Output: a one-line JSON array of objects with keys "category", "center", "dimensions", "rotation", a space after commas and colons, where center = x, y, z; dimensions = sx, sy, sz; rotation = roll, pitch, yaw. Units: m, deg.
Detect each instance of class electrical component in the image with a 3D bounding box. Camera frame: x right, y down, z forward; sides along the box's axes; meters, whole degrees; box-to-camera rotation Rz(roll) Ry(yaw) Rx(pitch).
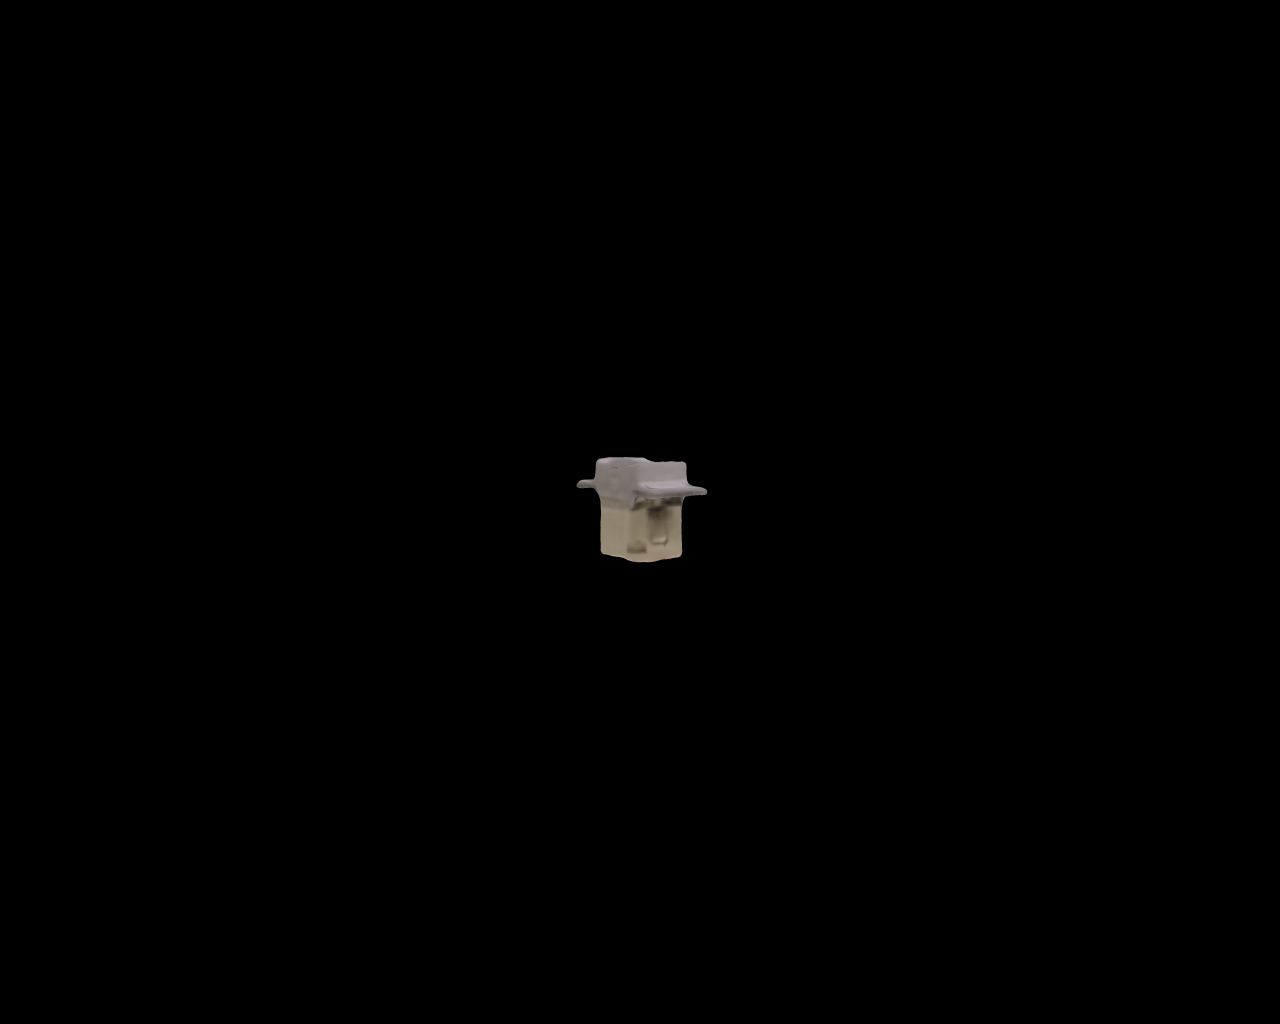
[{"category": "electrical component", "center": [0.001, -0.003, 0.650], "dimensions": [0.042, 0.063, 0.081], "rotation": [-5, 9, -35]}]
